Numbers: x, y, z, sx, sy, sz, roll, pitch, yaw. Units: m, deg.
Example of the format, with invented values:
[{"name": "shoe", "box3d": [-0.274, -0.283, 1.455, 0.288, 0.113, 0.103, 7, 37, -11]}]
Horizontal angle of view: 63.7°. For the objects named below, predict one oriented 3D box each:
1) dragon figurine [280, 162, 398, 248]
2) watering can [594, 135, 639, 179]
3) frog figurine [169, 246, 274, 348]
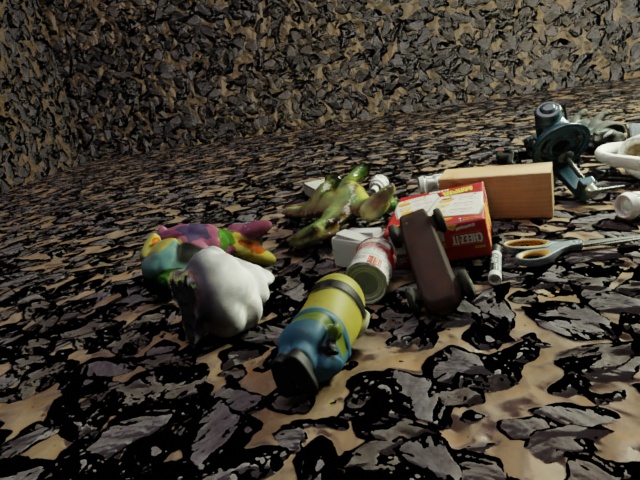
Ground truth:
[{"name": "dragon figurine", "box3d": [0.003, -0.054, 1.063, 0.407, 0.121, 0.246, -16, 14, 41]}, {"name": "watering can", "box3d": [0.721, -0.164, 1.009, 0.225, 0.102, 0.351, -14, 19, -15]}, {"name": "frog figurine", "box3d": [-0.123, 0.069, 0.750, 0.160, 0.120, 0.139, -13, 49, -38]}]
